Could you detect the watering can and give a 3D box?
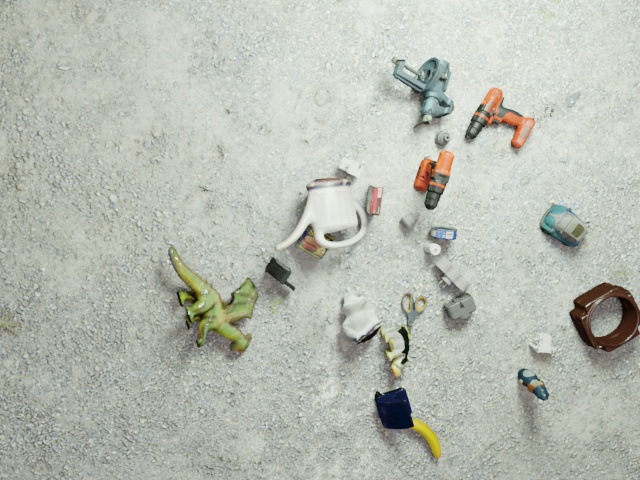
[{"bbox_3d":[0.005,-0.080,1.584,0.349,0.103,0.225,-7,84,-33],"label":"watering can"}]

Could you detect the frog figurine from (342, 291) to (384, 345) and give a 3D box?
[{"bbox_3d":[0.124,0.253,1.700,0.136,0.121,0.162,-44,63,10],"label":"frog figurine"}]

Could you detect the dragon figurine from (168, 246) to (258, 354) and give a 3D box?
[{"bbox_3d":[-0.323,0.190,1.656,0.244,0.122,0.407,-16,101,-20],"label":"dragon figurine"}]
